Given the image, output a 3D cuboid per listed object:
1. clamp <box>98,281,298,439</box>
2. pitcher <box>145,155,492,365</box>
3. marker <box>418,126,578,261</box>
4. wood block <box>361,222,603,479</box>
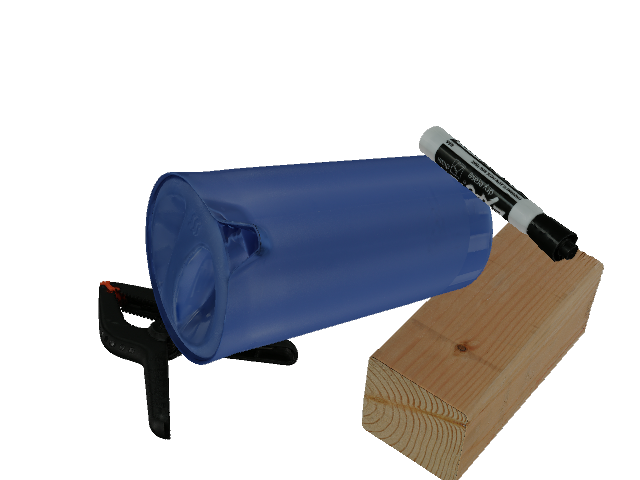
[{"bbox_3d":[-0.136,0.094,1.017,0.164,0.036,0.210,-21,41,-32],"label":"clamp"},{"bbox_3d":[-0.002,0.004,0.793,0.242,0.145,0.149,-10,35,-30],"label":"pitcher"},{"bbox_3d":[0.101,-0.027,0.612,0.020,0.020,0.121,0,35,-45],"label":"marker"},{"bbox_3d":[0.132,0.083,0.861,0.091,0.090,0.205,30,49,27],"label":"wood block"}]
